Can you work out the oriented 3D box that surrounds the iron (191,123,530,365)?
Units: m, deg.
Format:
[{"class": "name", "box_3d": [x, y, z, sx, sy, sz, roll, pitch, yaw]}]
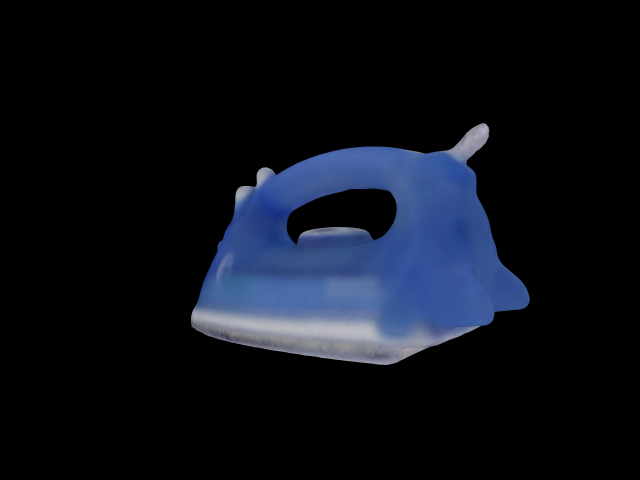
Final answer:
[{"class": "iron", "box_3d": [0.004, 0.001, 0.400, 0.257, 0.141, 0.119, 0, 0, 32]}]
